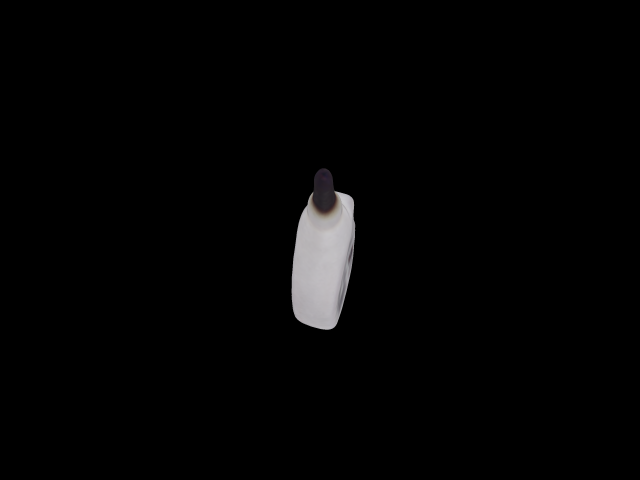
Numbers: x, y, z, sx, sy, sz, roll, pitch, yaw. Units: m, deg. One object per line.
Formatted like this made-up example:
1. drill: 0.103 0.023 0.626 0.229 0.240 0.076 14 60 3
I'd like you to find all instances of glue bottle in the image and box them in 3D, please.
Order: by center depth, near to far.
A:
1. glue bottle: 0.004 0.001 0.400 0.037 0.173 0.078 13 64 7
